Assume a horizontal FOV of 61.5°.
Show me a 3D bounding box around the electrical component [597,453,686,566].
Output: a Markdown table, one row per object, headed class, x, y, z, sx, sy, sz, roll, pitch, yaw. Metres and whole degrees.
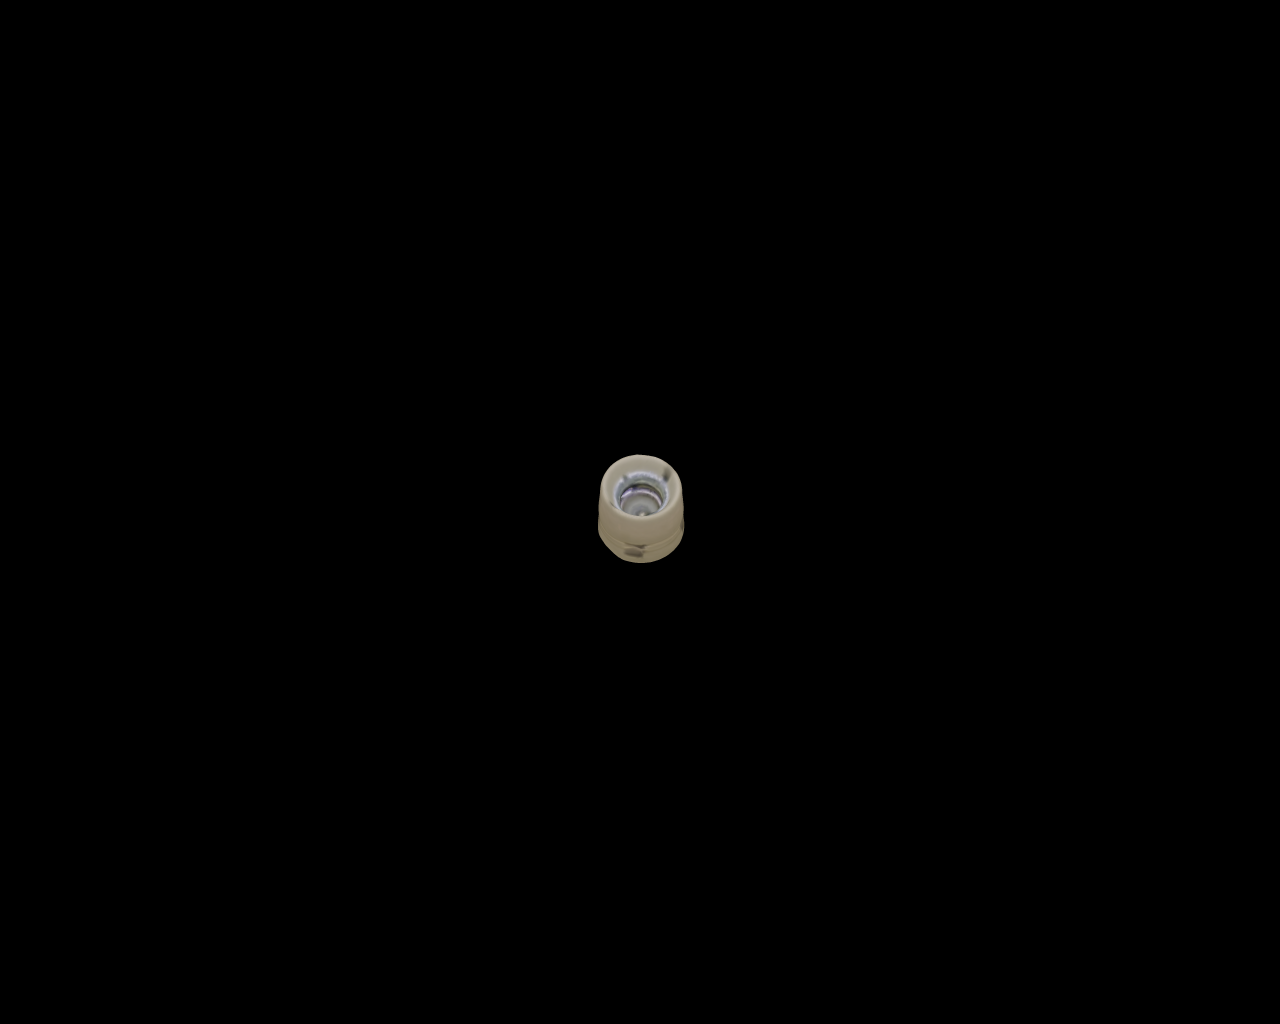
| class | x | y | z | sx | sy | sz | roll | pitch | yaw |
| --- | --- | --- | --- | --- | --- | --- | --- | --- | --- |
| electrical component | 0.001 | -0.003 | 0.650 | 0.055 | 0.055 | 0.047 | 0 | -33 | 0 |
